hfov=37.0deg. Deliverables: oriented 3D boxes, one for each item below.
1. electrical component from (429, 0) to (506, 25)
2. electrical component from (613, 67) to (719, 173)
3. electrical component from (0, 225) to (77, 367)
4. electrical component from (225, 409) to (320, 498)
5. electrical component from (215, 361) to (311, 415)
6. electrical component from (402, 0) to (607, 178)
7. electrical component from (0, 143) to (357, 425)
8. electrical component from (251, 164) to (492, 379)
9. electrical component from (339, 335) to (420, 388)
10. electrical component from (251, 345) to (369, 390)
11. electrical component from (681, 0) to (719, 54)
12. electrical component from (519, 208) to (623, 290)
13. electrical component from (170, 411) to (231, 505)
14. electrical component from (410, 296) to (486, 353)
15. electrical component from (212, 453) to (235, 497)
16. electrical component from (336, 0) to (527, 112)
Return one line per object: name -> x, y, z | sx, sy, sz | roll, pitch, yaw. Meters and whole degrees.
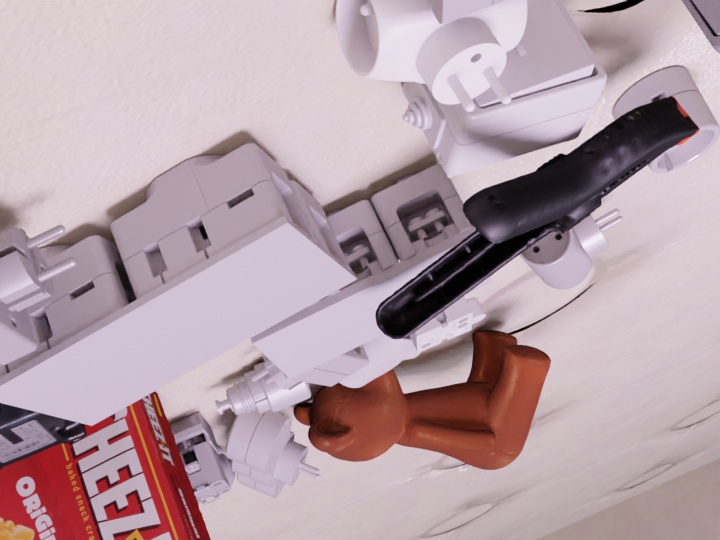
electrical component -> 0.049, -0.150, 0.425 | 0.056, 0.050, 0.089 | -22, 157, -6
electrical component -> 0.200, -0.096, 0.698 | 0.055, 0.047, 0.055 | -21, 157, -9
electrical component -> -0.173, 0.004, 0.514 | 0.077, 0.065, 0.047 | -25, 157, 1
electrical component -> -0.069, 0.165, 0.941 | 0.138, 0.074, 0.052 | 89, 24, -65
electrical component -> -0.074, 0.092, 0.838 | 0.078, 0.040, 0.040 | -22, 157, -8
electrical component -> 0.067, -0.095, 0.547 | 0.096, 0.061, 0.061 | -18, 156, -16
electrical component -> -0.110, 0.010, 0.598 | 0.186, 0.060, 0.105 | -29, 157, 9
electrical component -> 0.000, 0.000, 0.685 | 0.150, 0.061, 0.089 | -26, 157, 2
electrical component -> 0.023, 0.054, 0.850 | 0.079, 0.043, 0.077 | -4, 150, -40
electrical component -> -0.046, 0.064, 0.795 | 0.077, 0.047, 0.066 | -33, 156, 19
electrical component -> 0.189, -0.145, 0.518 | 0.061, 0.096, 0.062 | 3, 145, -47
electrical component -> 0.164, -0.024, 0.821 | 0.079, 0.044, 0.077 | -30, 157, 12
electrical component -> -0.137, 0.159, 0.889 | 0.042, 0.063, 0.081 | -22, 157, -4
electrical component -> 0.051, 0.023, 0.793 | 0.066, 0.055, 0.048 | -23, 157, -6
electrical component -> -0.139, 0.179, 0.962 | 0.040, 0.040, 0.046 | -28, 151, 7
electrical component -> 0.040, -0.101, 0.483 | 0.077, 0.079, 0.044 | -15, 150, -23
